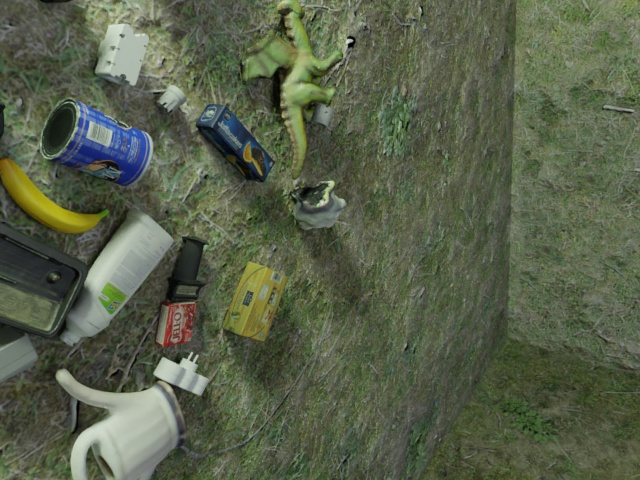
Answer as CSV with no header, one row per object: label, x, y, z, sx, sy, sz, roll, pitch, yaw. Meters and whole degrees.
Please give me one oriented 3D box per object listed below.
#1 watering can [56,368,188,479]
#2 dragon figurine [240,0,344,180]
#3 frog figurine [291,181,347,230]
watering can,-0.368,0.349,0.979,0.227,0.104,0.342,-28,122,-47
dragon figurine,-0.084,-0.365,1.191,0.241,0.122,0.412,18,83,-36
frog figurine,0.004,-0.068,1.356,0.138,0.125,0.156,-29,139,-6
